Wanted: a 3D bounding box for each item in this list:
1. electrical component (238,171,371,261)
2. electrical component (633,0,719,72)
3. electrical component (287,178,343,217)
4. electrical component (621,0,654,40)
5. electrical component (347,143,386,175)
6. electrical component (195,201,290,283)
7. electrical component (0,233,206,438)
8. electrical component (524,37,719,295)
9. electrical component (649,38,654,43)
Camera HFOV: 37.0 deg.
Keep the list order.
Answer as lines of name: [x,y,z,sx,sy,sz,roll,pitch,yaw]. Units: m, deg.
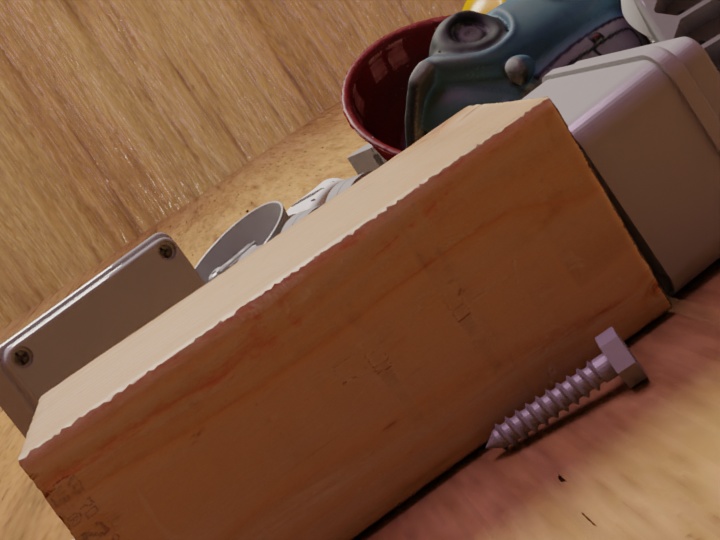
electrical component: [-0.018,-0.019,0.734,0.138,0.052,0.074,-39,12,-24]
electrical component: [0.166,-0.087,0.472,0.047,0.083,0.076,-30,-27,17]
electrical component: [-0.046,-0.036,0.904,0.079,0.043,0.077,-26,13,32]
electrical component: [0.182,-0.149,0.538,0.108,0.060,0.108,-5,39,4]
electrical component: [0.041,-0.083,0.830,0.050,0.055,0.089,-39,12,-25]
electrical component: [-0.084,0.001,0.803,0.099,0.064,0.099,-32,11,7]
electrical component: [-0.113,0.056,0.538,0.109,0.108,0.056,-41,11,-32]
electrical component: [0.103,-0.042,0.424,0.057,0.078,0.113,-38,12,-6]
electrical component: [0.206,-0.149,0.672,0.066,0.048,0.055,-37,19,-16]
